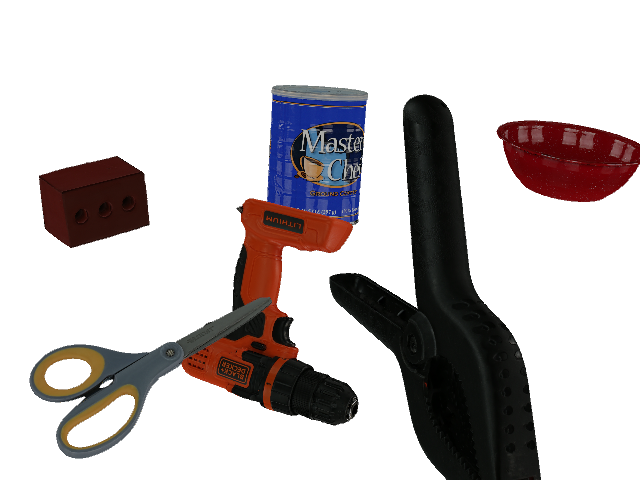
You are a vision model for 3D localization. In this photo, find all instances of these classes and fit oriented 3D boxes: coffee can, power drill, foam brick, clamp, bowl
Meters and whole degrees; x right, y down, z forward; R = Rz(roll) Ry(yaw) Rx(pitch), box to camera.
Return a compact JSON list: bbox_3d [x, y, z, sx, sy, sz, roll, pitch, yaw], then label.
[{"bbox_3d":[-0.005,-0.092,1.146,0.103,0.140,0.103,4,12,-1],"label":"coffee can"},{"bbox_3d":[-0.031,0.064,0.992,0.185,0.187,0.057,16,-1,24],"label":"power drill"},{"bbox_3d":[-0.197,-0.035,0.926,0.078,0.053,0.051,-19,31,-30],"label":"foam brick"},{"bbox_3d":[0.063,0.041,0.544,0.036,0.165,0.210,-5,46,-21],"label":"clamp"},{"bbox_3d":[0.266,-0.082,1.148,0.162,0.055,0.162,6,21,-2],"label":"bowl"}]

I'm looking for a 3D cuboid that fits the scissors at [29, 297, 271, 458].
[{"bbox_3d":[-0.134,0.081,0.810,0.096,0.201,0.016,35,-35,14],"label":"scissors"}]
